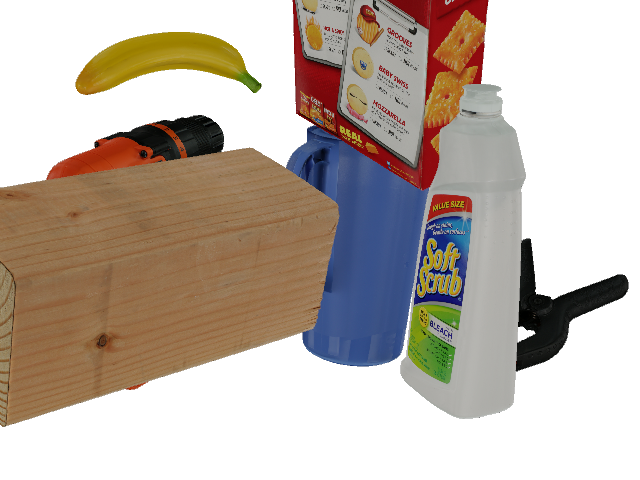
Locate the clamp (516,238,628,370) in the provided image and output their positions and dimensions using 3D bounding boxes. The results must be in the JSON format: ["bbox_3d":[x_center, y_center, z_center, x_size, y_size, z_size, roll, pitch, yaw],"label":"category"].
[{"bbox_3d":[0.207,0.063,1.048,0.171,0.039,0.120,-36,44,-29],"label":"clamp"}]

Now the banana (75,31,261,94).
[{"bbox_3d":[-0.154,-0.178,1.065,0.197,0.070,0.037,-7,-39,-30],"label":"banana"}]

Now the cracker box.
[{"bbox_3d":[0.053,-0.172,0.854,0.072,0.214,0.164,-27,44,-30],"label":"cracker box"}]

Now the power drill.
[{"bbox_3d":[-0.133,0.005,0.817,0.057,0.188,0.184,11,23,28],"label":"power drill"}]

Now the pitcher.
[{"bbox_3d":[0.035,0.003,1.104,0.149,0.243,0.145,5,14,1],"label":"pitcher"}]

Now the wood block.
[{"bbox_3d":[-0.099,0.017,0.598,0.205,0.091,0.090,-14,36,-40],"label":"wood block"}]

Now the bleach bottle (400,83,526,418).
[{"bbox_3d":[0.112,0.005,0.822,0.068,0.251,0.103,-9,21,-25],"label":"bleach bottle"}]
